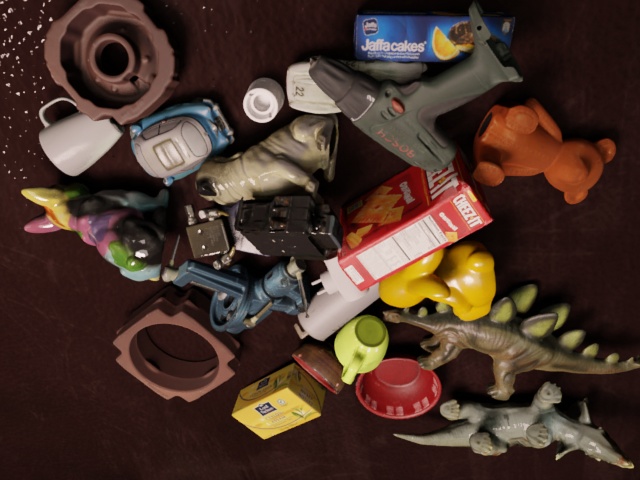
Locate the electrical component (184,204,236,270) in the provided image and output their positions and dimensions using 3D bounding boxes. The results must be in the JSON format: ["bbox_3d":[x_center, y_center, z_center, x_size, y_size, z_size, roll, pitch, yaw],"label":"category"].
[{"bbox_3d":[-0.164,-0.007,0.812,0.078,0.045,0.102,-6,100,8],"label":"electrical component"}]

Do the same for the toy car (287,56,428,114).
[{"bbox_3d":[0.053,-0.216,0.755,0.202,0.056,0.073,3,121,5],"label":"toy car"}]

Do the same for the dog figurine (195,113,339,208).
[{"bbox_3d":[-0.078,-0.125,0.791,0.191,0.172,0.121,12,151,12],"label":"dog figurine"}]

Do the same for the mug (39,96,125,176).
[{"bbox_3d":[-0.361,-0.169,0.817,0.107,0.081,0.109,-28,108,6],"label":"mug"}]

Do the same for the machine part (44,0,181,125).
[{"bbox_3d":[-0.282,-0.250,0.745,0.179,0.056,0.179,1,103,4],"label":"machine part"}]

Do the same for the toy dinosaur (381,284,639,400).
[{"bbox_3d":[0.338,0.177,0.935,0.472,0.105,0.198,16,121,-3],"label":"toy dinosaur"}]

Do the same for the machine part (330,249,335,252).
[{"bbox_3d":[-0.002,-0.003,0.878,0.039,0.084,0.138,-9,133,49],"label":"machine part"}]

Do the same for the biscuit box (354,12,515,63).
[{"bbox_3d":[0.146,-0.269,0.710,0.203,0.063,0.059,2,120,4],"label":"biscuit box"}]

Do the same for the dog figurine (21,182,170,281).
[{"bbox_3d":[-0.355,-0.022,0.849,0.219,0.192,0.108,5,129,-15],"label":"dog figurine"}]

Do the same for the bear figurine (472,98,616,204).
[{"bbox_3d":[0.317,-0.113,0.751,0.196,0.132,0.120,27,119,-3],"label":"bear figurine"}]

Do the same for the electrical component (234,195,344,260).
[{"bbox_3d":[-0.037,-0.016,0.753,0.134,0.058,0.114,2,161,19],"label":"electrical component"}]

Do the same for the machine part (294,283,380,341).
[{"bbox_3d":[0.042,0.099,0.933,0.079,0.079,0.243,40,115,-17],"label":"machine part"}]

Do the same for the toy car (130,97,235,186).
[{"bbox_3d":[-0.214,-0.139,0.801,0.162,0.103,0.109,-17,119,17],"label":"toy car"}]

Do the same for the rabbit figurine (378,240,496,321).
[{"bbox_3d":[0.175,0.067,0.822,0.173,0.162,0.122,-9,78,7],"label":"rabbit figurine"}]

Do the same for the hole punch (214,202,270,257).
[{"bbox_3d":[-0.115,-0.041,0.861,0.142,0.092,0.115,12,118,2],"label":"hole punch"}]

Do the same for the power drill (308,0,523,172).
[{"bbox_3d":[0.129,-0.198,0.674,0.207,0.086,0.232,-36,119,27],"label":"power drill"}]

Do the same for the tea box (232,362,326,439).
[{"bbox_3d":[-0.082,0.324,1.075,0.098,0.068,0.169,42,125,-19],"label":"tea box"}]

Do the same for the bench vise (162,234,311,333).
[{"bbox_3d":[-0.140,0.080,0.902,0.240,0.129,0.224,24,144,-32],"label":"bench vise"}]

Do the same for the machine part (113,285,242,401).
[{"bbox_3d":[-0.264,0.197,1.019,0.201,0.087,0.201,-35,113,24],"label":"machine part"}]

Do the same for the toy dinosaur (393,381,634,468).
[{"bbox_3d":[0.364,0.363,1.039,0.405,0.131,0.192,-10,146,27],"label":"toy dinosaur"}]
